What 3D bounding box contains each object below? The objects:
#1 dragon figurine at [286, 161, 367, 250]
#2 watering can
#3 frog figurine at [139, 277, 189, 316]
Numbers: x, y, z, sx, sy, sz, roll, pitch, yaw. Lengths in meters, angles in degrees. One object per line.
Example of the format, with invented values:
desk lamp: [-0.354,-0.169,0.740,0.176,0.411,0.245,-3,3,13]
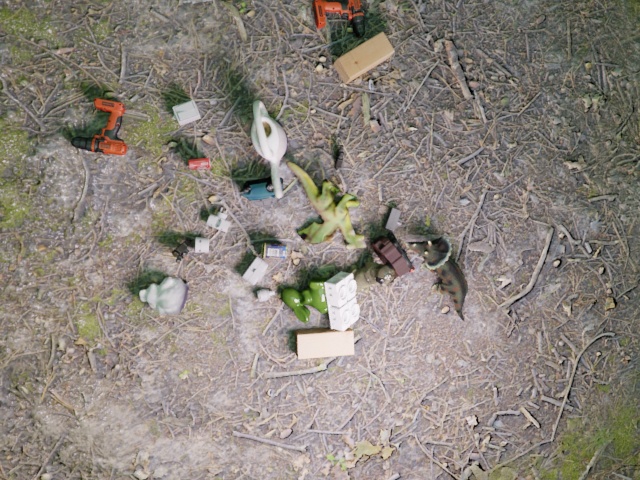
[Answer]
dragon figurine: [0.006,-0.096,1.908,0.409,0.123,0.242,29,93,-6]
watering can: [-0.172,-0.319,1.824,0.104,0.225,0.347,-13,93,10]
frog figurine: [-0.545,0.191,1.797,0.159,0.124,0.136,12,107,-20]
